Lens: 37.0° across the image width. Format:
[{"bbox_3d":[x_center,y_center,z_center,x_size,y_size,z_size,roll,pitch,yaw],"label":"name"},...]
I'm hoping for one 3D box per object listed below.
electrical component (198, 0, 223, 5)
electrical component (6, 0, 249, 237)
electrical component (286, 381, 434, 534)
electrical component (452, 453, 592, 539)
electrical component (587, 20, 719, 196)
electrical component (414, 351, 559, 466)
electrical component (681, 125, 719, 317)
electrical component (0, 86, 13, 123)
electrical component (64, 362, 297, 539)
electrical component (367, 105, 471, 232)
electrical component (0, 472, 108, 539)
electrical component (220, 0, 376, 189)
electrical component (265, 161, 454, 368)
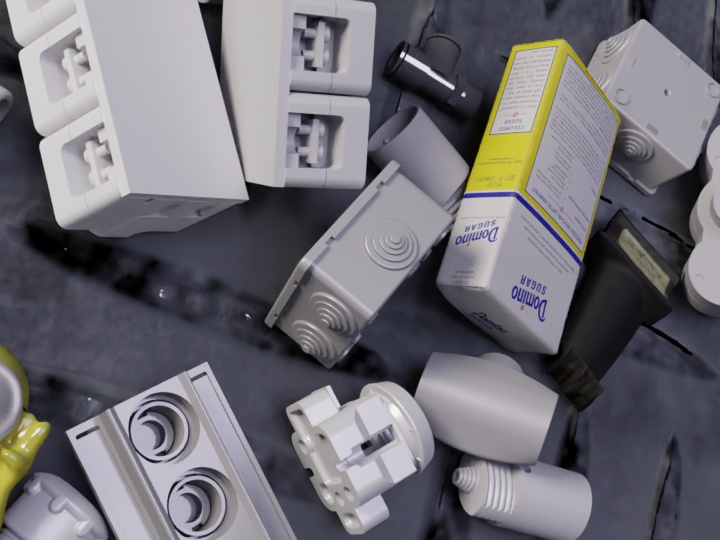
[{"bbox_3d":[-0.059,-0.176,0.655,0.077,0.044,0.079,-22,86,-30],"label":"electrical component"},{"bbox_3d":[-0.128,-0.099,0.575,0.089,0.062,0.150,-2,73,-56],"label":"electrical component"},{"bbox_3d":[0.003,0.097,0.596,0.057,0.058,0.078,-26,87,-28],"label":"electrical component"},{"bbox_3d":[0.091,0.132,0.637,0.081,0.043,0.043,19,67,-21],"label":"electrical component"},{"bbox_3d":[0.204,-0.117,0.768,0.100,0.048,0.099,37,61,-13],"label":"electrical component"},{"bbox_3d":[0.077,0.074,0.641,0.077,0.043,0.079,19,25,11],"label":"electrical component"},{"bbox_3d":[0.259,-0.041,0.742,0.052,0.073,0.138,10,78,11],"label":"electrical component"},{"bbox_3d":[-0.218,-0.097,0.552,0.065,0.044,0.044,44,60,-3],"label":"electrical component"},{"bbox_3d":[-0.088,0.119,0.539,0.079,0.063,0.121,-26,87,-31],"label":"electrical component"},{"bbox_3d":[0.045,-0.058,0.670,0.081,0.043,0.043,47,59,-20],"label":"electrical component"},{"bbox_3d":[-0.155,0.131,0.513,0.048,0.048,0.062,45,68,-8],"label":"electrical component"},{"bbox_3d":[-0.033,-0.123,0.596,0.062,0.089,0.150,0,99,-28],"label":"electrical component"},{"bbox_3d":[0.000,0.000,0.601,0.048,0.099,0.099,40,60,2],"label":"electrical component"}]
